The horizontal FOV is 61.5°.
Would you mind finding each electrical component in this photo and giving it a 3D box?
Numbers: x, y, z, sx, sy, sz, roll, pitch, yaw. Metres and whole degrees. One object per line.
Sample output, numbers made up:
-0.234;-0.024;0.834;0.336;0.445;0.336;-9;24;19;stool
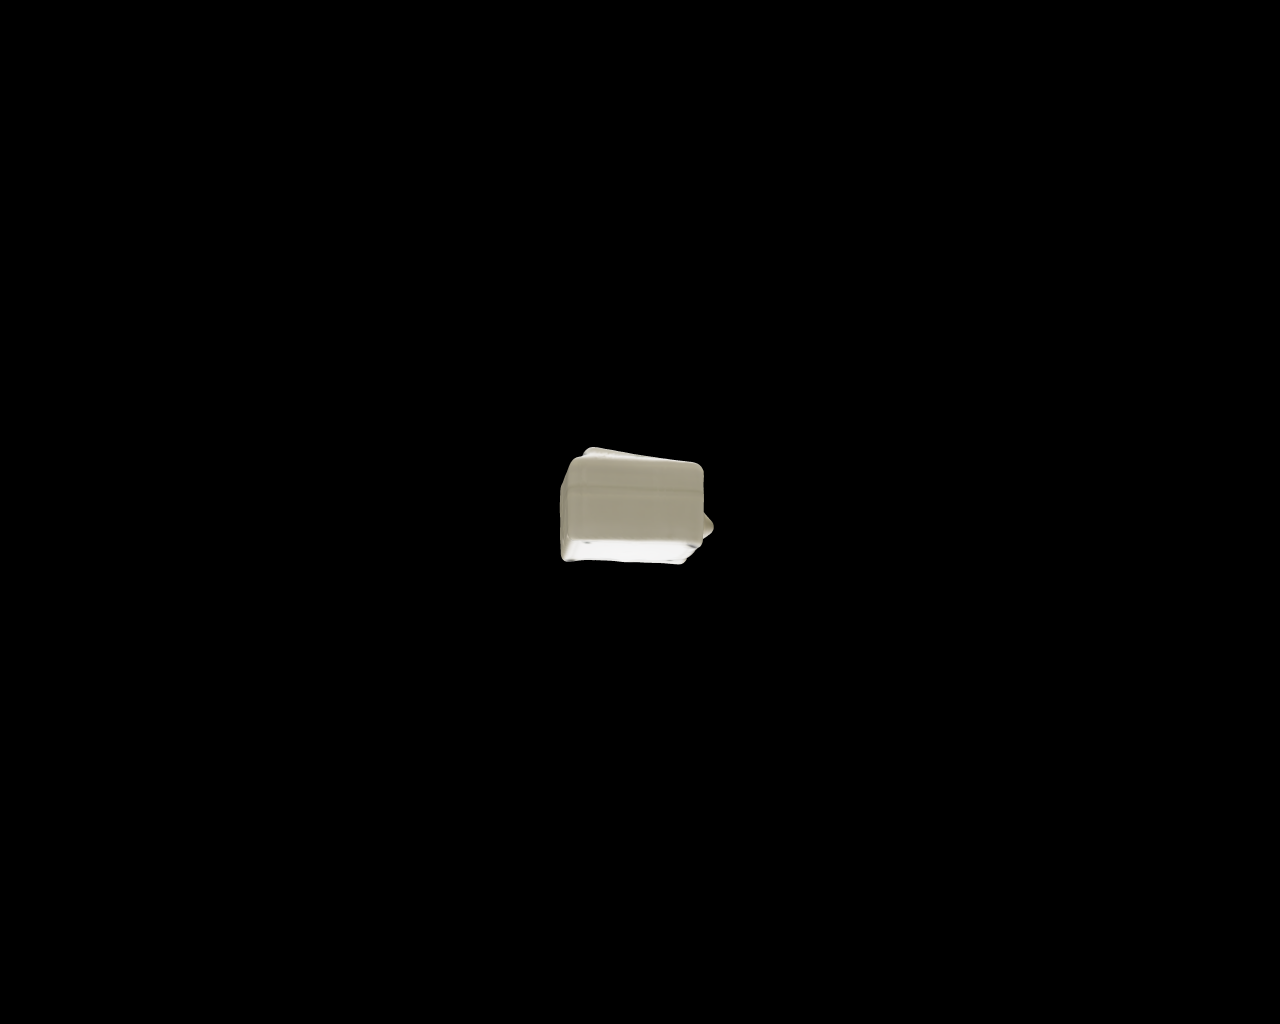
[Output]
0.001;-0.003;0.650;0.096;0.061;0.061;3;-15;-9;electrical component
